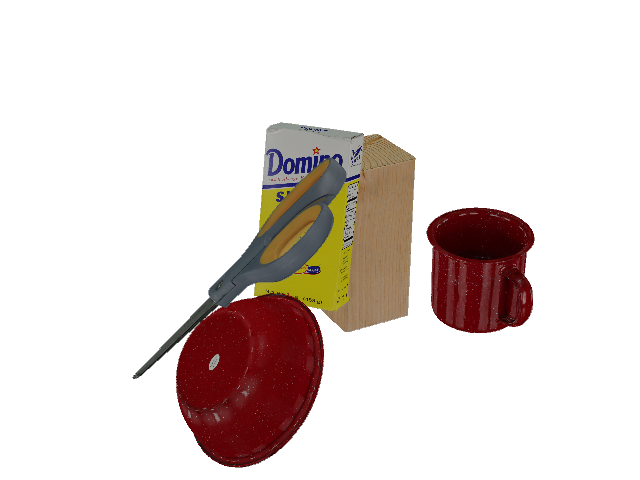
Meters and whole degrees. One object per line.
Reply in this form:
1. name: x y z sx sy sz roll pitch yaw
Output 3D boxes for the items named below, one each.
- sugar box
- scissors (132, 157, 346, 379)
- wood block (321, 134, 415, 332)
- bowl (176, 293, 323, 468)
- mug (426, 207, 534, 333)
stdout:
1. sugar box: -0.013 -0.025 1.068 0.093 0.176 0.048 9 16 20
2. scissors: -0.052 0.032 0.656 0.016 0.202 0.096 38 9 -18
3. wood block: 0.048 -0.009 1.261 0.090 0.206 0.090 -13 30 -24
4. bowl: -0.075 0.113 0.933 0.162 0.162 0.055 0 -23 44
5. mug: 0.147 0.034 0.942 0.093 0.081 0.117 -19 35 -26
